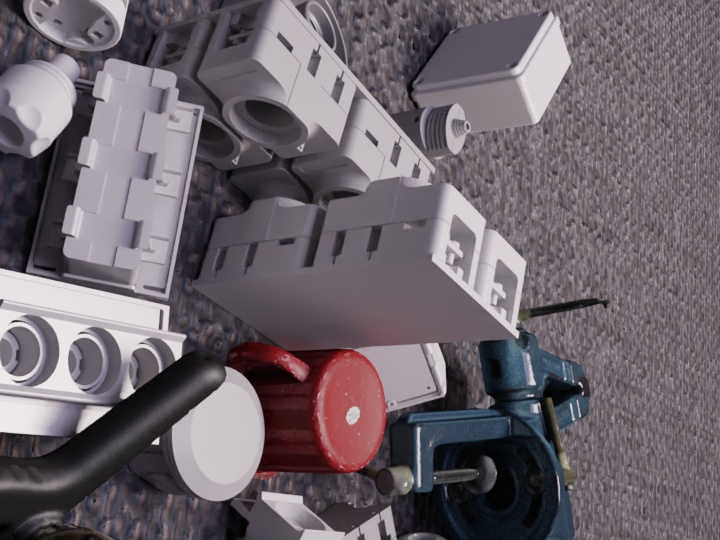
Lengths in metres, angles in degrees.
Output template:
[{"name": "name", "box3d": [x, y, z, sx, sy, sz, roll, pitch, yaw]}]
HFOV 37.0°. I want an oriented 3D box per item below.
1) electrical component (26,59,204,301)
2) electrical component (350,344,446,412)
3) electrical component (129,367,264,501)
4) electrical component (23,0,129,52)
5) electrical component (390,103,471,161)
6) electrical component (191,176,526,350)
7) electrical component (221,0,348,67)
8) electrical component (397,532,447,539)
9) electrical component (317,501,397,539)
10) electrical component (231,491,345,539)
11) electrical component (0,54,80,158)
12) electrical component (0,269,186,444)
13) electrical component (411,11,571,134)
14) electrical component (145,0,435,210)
[{"name": "electrical component", "box3d": [-0.136, -0.051, 0.609, 0.079, 0.063, 0.121, 11, 71, -12]}, {"name": "electrical component", "box3d": [0.010, 0.066, 0.793, 0.061, 0.096, 0.061, -81, 152, -68]}, {"name": "electrical component", "box3d": [-0.100, 0.100, 0.658, 0.080, 0.051, 0.080, 11, 76, -53]}, {"name": "electrical component", "box3d": [-0.158, -0.161, 0.614, 0.055, 0.055, 0.047, 38, 52, -45]}, {"name": "electrical component", "box3d": [0.053, -0.110, 0.876, 0.043, 0.081, 0.043, 11, 76, -53]}, {"name": "electrical component", "box3d": [0.000, 0.000, 0.695, 0.105, 0.186, 0.060, 40, 55, -44]}, {"name": "electrical component", "box3d": [-0.054, -0.162, 0.770, 0.099, 0.064, 0.099, 42, 39, -47]}, {"name": "electrical component", "box3d": [0.049, 0.242, 0.852, 0.048, 0.048, 0.062, -11, 103, -54]}, {"name": "electrical component", "box3d": [-0.016, 0.207, 0.760, 0.089, 0.050, 0.055, -18, 99, -54]}, {"name": "electrical component", "box3d": [-0.051, 0.184, 0.696, 0.042, 0.081, 0.063, 20, 98, -50]}, {"name": "electrical component", "box3d": [-0.176, -0.094, 0.587, 0.043, 0.043, 0.062, 58, 41, -31]}, {"name": "electrical component", "box3d": [-0.160, 0.049, 0.572, 0.121, 0.063, 0.078, 18, 71, -52]}, {"name": "electrical component", "box3d": [0.117, -0.172, 0.951, 0.108, 0.109, 0.056, -57, 132, -41]}, {"name": "electrical component", "box3d": [-0.046, -0.088, 0.713, 0.186, 0.105, 0.060, 43, 52, -42]}]
